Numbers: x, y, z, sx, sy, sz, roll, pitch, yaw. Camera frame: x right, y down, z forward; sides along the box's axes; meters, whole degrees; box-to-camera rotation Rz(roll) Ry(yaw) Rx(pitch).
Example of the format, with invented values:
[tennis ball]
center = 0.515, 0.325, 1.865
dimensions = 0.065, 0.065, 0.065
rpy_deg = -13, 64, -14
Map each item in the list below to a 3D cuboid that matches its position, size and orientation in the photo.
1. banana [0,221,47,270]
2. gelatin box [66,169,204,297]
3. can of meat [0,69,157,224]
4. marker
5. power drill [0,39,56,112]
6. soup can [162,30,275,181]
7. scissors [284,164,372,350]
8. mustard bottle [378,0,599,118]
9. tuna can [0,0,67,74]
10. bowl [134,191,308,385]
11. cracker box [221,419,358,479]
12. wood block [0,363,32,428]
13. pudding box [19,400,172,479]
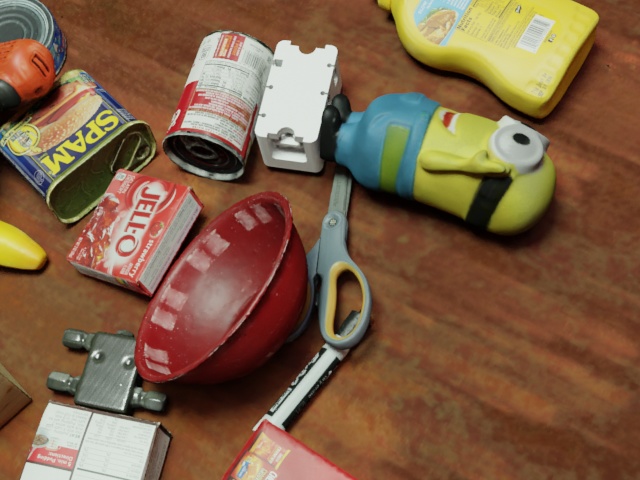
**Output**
[banana]
center = -0.317, 0.009, 0.847
dimensions = 0.198, 0.037, 0.069
rpy_deg = -13, 94, 4
[gelatin box]
center = -0.143, -0.007, 0.827
dimensions = 0.073, 0.030, 0.089
rpy_deg = 16, 67, 29
[can of meat]
center = -0.198, -0.078, 0.862
dimensions = 0.102, 0.057, 0.084
rpy_deg = -41, 64, -13
[marker]
center = -0.003, 0.098, 0.776
dimensions = 0.020, 0.020, 0.121
rpy_deg = 35, 73, 20
[power drill]
center = -0.311, -0.078, 0.832
dimensions = 0.185, 0.057, 0.187
rpy_deg = -6, 49, 34
[soup can]
center = -0.078, -0.108, 0.856
dimensions = 0.068, 0.068, 0.102
rpy_deg = 12, 67, 12
[scissors]
center = -0.005, 0.001, 0.822
dimensions = 0.096, 0.016, 0.202
rpy_deg = -19, 51, 14
[mustard bottle]
center = 0.121, -0.179, 0.872
dimensions = 0.192, 0.058, 0.096
rpy_deg = 29, 77, 18
[tuna can]
center = -0.266, -0.169, 0.924
dimensions = 0.086, 0.034, 0.086
rpy_deg = -3, 64, 5
[bowl]
center = -0.060, 0.045, 0.761
dimensions = 0.055, 0.162, 0.162
rpy_deg = 40, 68, -25
[cracker box]
center = 0.007, 0.243, 0.678
dimensions = 0.214, 0.072, 0.164
rpy_deg = 30, 72, 18
[wood block]
center = -0.322, 0.142, 0.752
dimensions = 0.206, 0.090, 0.091
rpy_deg = -43, 67, -13
[pudding box]
center = -0.164, 0.176, 0.747
dimensions = 0.090, 0.039, 0.113
rpy_deg = 10, 68, 10
